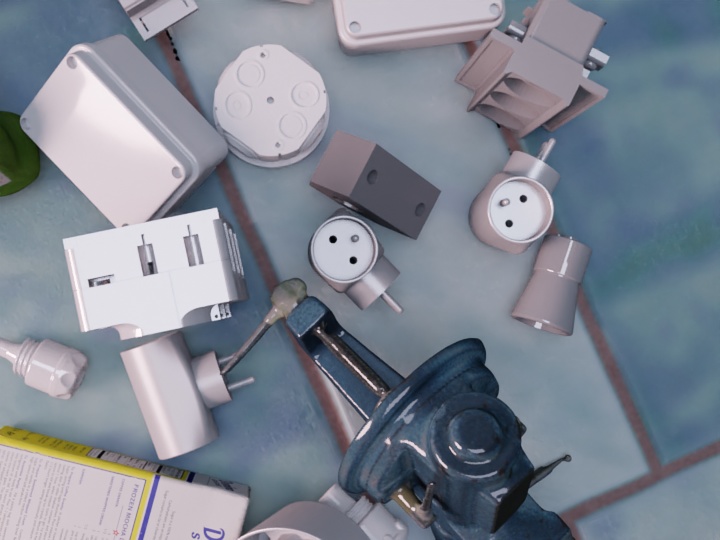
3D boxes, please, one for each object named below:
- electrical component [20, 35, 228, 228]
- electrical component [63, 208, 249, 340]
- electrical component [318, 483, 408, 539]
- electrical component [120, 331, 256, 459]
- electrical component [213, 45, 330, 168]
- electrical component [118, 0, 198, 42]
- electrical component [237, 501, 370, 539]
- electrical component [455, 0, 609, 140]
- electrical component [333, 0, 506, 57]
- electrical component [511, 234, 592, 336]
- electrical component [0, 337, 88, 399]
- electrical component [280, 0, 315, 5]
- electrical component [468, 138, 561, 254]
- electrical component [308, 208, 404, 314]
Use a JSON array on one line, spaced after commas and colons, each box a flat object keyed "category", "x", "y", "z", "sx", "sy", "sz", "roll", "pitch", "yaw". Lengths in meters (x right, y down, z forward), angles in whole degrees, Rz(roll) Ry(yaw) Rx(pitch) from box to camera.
[{"category": "electrical component", "x": -0.155, "y": -0.088, "z": 0.704, "sx": 0.113, "sy": 0.057, "sz": 0.078, "roll": 46, "pitch": 120, "yaw": -3}, {"category": "electrical component", "x": -0.121, "y": 0.006, "z": 0.675, "sx": 0.089, "sy": 0.150, "sz": 0.061, "roll": -12, "pitch": 89, "yaw": -4}, {"category": "electrical component", "x": -0.001, "y": 0.174, "z": 0.736, "sx": 0.048, "sy": 0.048, "sz": 0.062, "roll": -44, "pitch": 85, "yaw": -3}, {"category": "electrical component", "x": -0.111, "y": 0.078, "z": 0.728, "sx": 0.079, "sy": 0.044, "sz": 0.077, "roll": -20, "pitch": 91, "yaw": -4}, {"category": "electrical component", "x": -0.060, "y": -0.111, "z": 0.729, "sx": 0.080, "sy": 0.051, "sz": 0.080, "roll": 0, "pitch": 90, "yaw": -4}, {"category": "electrical component", "x": -0.146, "y": -0.194, "z": 0.717, "sx": 0.042, "sy": 0.064, "sz": 0.081, "roll": -32, "pitch": 91, "yaw": -3}, {"category": "electrical component", "x": -0.037, "y": 0.203, "z": 0.700, "sx": 0.099, "sy": 0.064, "sz": 0.099, "roll": 10, "pitch": 113, "yaw": 26}, {"category": "electrical component", "x": 0.114, "y": -0.133, "z": 0.705, "sx": 0.079, "sy": 0.121, "sz": 0.063, "roll": 27, "pitch": 86, "yaw": -3}, {"category": "electrical component", "x": 0.037, "y": -0.193, "z": 0.732, "sx": 0.113, "sy": 0.057, "sz": 0.078, "roll": -8, "pitch": 90, "yaw": -4}, {"category": "electrical component", "x": 0.136, "y": 0.008, "z": 0.747, "sx": 0.044, "sy": 0.044, "sz": 0.065, "roll": 20, "pitch": 84, "yaw": -3}, {"category": "electrical component", "x": -0.218, "y": 0.062, "z": 0.727, "sx": 0.061, "sy": 0.035, "sz": 0.035, "roll": 22, "pitch": 88, "yaw": -1}, {"category": "electrical component", "x": -0.048, "y": -0.231, "z": 0.727, "sx": 0.050, "sy": 0.056, "sz": 0.089, "roll": 8, "pitch": 89, "yaw": -4}, {"category": "electrical component", "x": 0.110, "y": -0.054, "z": 0.726, "sx": 0.043, "sy": 0.077, "sz": 0.079, "roll": 30, "pitch": 88, "yaw": -3}, {"category": "electrical component", "x": 0.000, "y": 0.000, "z": 0.719, "sx": 0.043, "sy": 0.077, "sz": 0.079, "roll": -44, "pitch": 93, "yaw": -3}]
